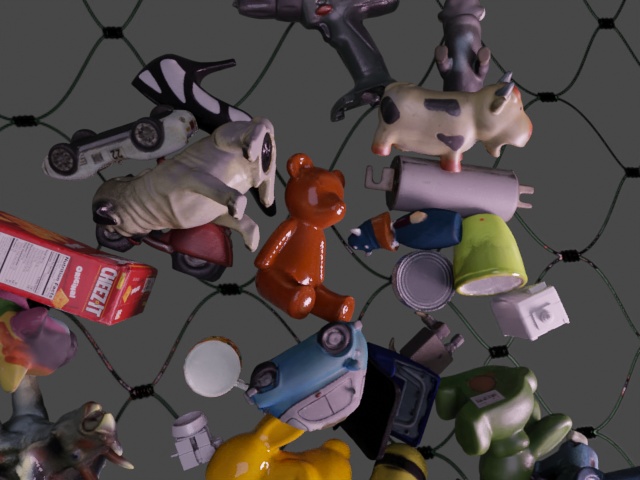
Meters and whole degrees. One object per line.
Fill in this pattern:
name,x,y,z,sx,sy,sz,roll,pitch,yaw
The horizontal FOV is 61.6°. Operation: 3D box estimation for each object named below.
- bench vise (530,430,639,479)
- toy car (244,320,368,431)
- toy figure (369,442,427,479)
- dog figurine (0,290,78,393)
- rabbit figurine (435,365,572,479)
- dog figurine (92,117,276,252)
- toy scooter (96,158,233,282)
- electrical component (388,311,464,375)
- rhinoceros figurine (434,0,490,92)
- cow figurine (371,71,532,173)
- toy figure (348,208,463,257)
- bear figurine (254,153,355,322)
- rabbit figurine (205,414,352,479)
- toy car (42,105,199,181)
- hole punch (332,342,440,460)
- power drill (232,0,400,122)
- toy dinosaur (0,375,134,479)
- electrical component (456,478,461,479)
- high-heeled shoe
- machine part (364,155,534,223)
bench vise,0.362,0.310,0.655,0.129,0.240,0.223,51,39,6
toy car,-0.003,0.167,0.630,0.162,0.109,0.103,-29,73,-17
toy figure,0.083,0.329,0.658,0.082,0.180,0.089,24,119,20
dog figurine,-0.379,0.092,0.584,0.191,0.219,0.108,32,71,-46
rabbit figurine,0.245,0.258,0.728,0.159,0.121,0.170,-21,107,-16
dog figurine,-0.158,-0.078,0.629,0.191,0.121,0.172,8,52,11
toy scooter,-0.188,-0.030,0.700,0.184,0.075,0.135,20,82,-1
electrical component,0.142,0.149,0.743,0.102,0.045,0.078,-47,121,-6
rhinoceros figurine,0.203,-0.244,0.753,0.073,0.112,0.190,-2,99,21
cow figurine,0.171,-0.156,0.690,0.195,0.085,0.127,14,124,12
toy figure,0.112,-0.010,0.727,0.155,0.058,0.064,-3,112,27
bear figurine,-0.005,-0.003,0.694,0.120,0.132,0.195,24,89,-47
rabbit figurine,-0.051,0.285,0.665,0.173,0.122,0.162,18,77,-6
toy car,-0.252,-0.119,0.675,0.202,0.073,0.056,-14,116,11
hole punch,0.082,0.201,0.692,0.092,0.116,0.142,0,110,-34
power drill,0.016,-0.274,0.749,0.232,0.086,0.207,-18,80,-11
toy dinosaur,-0.408,0.277,0.627,0.405,0.131,0.192,-27,89,-3
electrical component,0.200,0.394,0.718,0.134,0.058,0.115,30,84,-5
high-heeled shoe,-0.152,-0.134,0.712,0.145,0.086,0.248,-17,86,-2
machine part,0.182,-0.069,0.748,0.243,0.079,0.079,6,85,-8
